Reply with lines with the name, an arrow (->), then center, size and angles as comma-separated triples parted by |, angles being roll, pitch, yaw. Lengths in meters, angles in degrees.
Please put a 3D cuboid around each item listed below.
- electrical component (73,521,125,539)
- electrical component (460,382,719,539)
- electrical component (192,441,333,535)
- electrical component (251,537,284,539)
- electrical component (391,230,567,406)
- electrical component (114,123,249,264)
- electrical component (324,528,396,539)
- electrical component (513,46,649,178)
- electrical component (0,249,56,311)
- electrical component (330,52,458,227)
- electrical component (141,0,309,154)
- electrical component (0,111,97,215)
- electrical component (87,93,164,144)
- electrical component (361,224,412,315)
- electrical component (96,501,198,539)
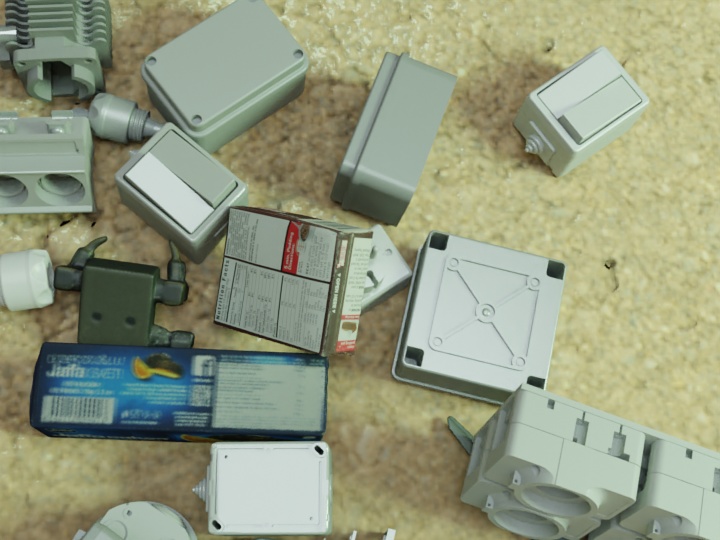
electrical component -> -0.172, 0.208, 0.659 | 0.061, 0.061, 0.096 | 36, 69, 3
electrical component -> 0.174, 0.153, 0.733 | 0.186, 0.105, 0.060 | 20, 59, -3
electrical component -> -0.067, 0.153, 0.749 | 0.096, 0.061, 0.061 | -1, 75, 2
electrical component -> -0.078, 0.217, 0.723 | 0.058, 0.078, 0.057 | 0, 90, 27
electrical component -> 0.088, 0.038, 0.797 | 0.109, 0.056, 0.108 | 14, 73, -1
electrical component -> -0.137, -0.062, 0.803 | 0.096, 0.061, 0.061 | 40, 74, 7
electrical component -> -0.001, 0.217, 0.743 | 0.064, 0.042, 0.081 | 14, 72, 3
electrical component -> 0.170, -0.123, 0.850 | 0.096, 0.061, 0.061 | -34, 79, -14
electrical component -> -0.255, 0.009, 0.781 | 0.062, 0.043, 0.043 | -8, 74, -6
electrical component -> 0.024, -0.100, 0.821 | 0.057, 0.078, 0.113 | 22, 73, -2
electrical component -> -0.104, -0.152, 0.835 | 0.113, 0.057, 0.078 | -36, 80, -14
electrical component -> -0.261, -0.079, 0.795 | 0.121, 0.078, 0.063 | -2, 52, -6
electrical component -> -0.177, -0.113, 0.829 | 0.061, 0.035, 0.035 | 15, 73, -3
electrical component -> 0.000, 0.000, 0.789 | 0.066, 0.076, 0.047 | -31, 79, -13
electrical component -> -0.150, 0.197, 0.730 | 0.080, 0.051, 0.080 | 1, 73, -5
